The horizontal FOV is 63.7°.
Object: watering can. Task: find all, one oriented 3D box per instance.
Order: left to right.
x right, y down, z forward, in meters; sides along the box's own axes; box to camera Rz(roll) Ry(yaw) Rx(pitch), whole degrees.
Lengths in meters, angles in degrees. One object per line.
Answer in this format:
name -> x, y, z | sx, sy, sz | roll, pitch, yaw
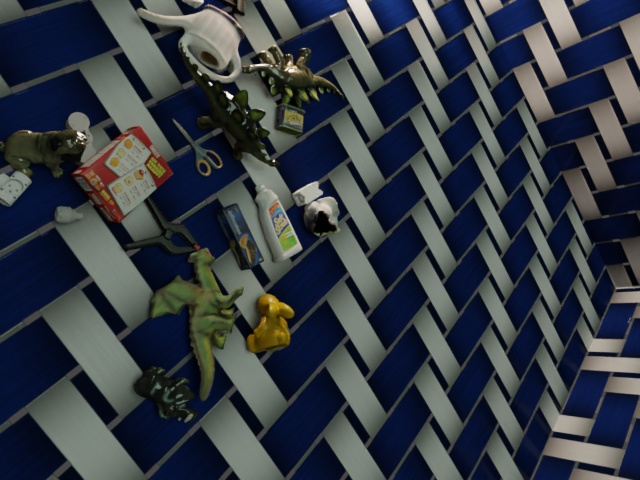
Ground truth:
watering can -> -0.373, -0.644, 1.599 | 0.344, 0.103, 0.229 | 37, 59, -27

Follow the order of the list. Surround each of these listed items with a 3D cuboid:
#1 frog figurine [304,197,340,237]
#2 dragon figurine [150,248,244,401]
frog figurine -> 0.005, -0.090, 1.794 | 0.136, 0.121, 0.163 | 28, 28, -22
dragon figurine -> -0.357, 0.212, 1.441 | 0.242, 0.120, 0.418 | 23, 63, -16
